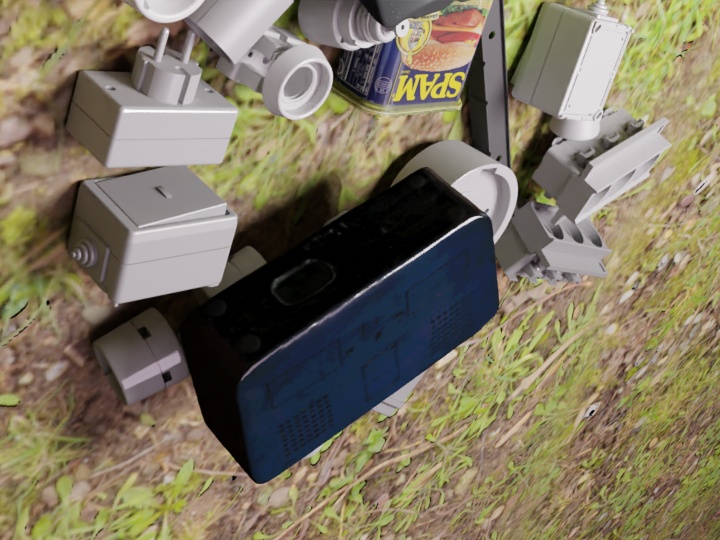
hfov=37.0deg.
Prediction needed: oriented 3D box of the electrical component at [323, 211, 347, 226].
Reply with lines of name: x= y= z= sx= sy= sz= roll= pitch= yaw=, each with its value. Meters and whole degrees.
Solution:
electrical component: x=0.000 y=0.000 z=0.846 sx=0.058 sy=0.057 sz=0.078 roll=-32 pitch=144 yaw=-24

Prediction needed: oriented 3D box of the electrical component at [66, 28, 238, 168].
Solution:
electrical component: x=-0.113 y=-0.103 z=0.615 sx=0.083 sy=0.047 sz=0.075 roll=-8 pitch=130 yaw=-46

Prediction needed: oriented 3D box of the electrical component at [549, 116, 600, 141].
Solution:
electrical component: x=0.191 y=-0.150 z=0.931 sx=0.044 sy=0.044 sz=0.065 roll=-26 pitch=137 yaw=-31

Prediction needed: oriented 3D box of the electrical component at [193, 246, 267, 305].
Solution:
electrical component: x=-0.087 y=0.018 z=0.767 sx=0.047 sy=0.055 sz=0.055 roll=-32 pitch=144 yaw=-19

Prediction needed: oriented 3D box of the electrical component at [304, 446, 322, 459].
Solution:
electrical component: x=-0.059 y=0.134 z=0.927 sx=0.045 sy=0.045 sz=0.055 roll=-44 pitch=147 yaw=-7

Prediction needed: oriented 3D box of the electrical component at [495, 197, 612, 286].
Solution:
electrical component: x=0.179 y=-0.023 z=1.025 sx=0.063 sy=0.078 sz=0.121 roll=-39 pitch=154 yaw=29

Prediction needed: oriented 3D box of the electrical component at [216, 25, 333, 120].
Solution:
electrical component: x=-0.050 y=-0.123 z=0.660 sx=0.066 sy=0.055 sz=0.048 roll=5 pitch=120 yaw=-52

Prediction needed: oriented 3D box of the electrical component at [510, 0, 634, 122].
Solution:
electrical component: x=0.170 y=-0.175 z=0.867 sx=0.062 sy=0.061 sz=0.096 roll=-5 pitch=120 yaw=-47

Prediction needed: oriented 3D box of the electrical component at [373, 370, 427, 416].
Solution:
electrical component: x=-0.003 y=0.072 z=0.898 sx=0.057 sy=0.078 sz=0.113 roll=-54 pitch=147 yaw=3

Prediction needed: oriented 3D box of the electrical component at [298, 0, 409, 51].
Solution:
electrical component: x=-0.003 y=-0.156 z=0.666 sx=0.040 sy=0.078 sz=0.040 roll=-24 pitch=124 yaw=-42

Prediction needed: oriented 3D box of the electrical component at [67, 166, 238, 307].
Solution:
electrical component: x=-0.132 y=-0.024 z=0.660 sx=0.096 sy=0.062 sz=0.061 roll=-12 pitch=133 yaw=-43

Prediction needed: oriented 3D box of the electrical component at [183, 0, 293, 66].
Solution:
electrical component: x=-0.061 y=-0.162 z=0.618 sx=0.081 sy=0.043 sz=0.043 roll=-48 pitch=147 yaw=-2

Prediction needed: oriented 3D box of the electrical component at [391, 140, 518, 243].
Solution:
electrical component: x=0.067 y=-0.053 z=0.864 sx=0.108 sy=0.060 sz=0.108 roll=-28 pitch=141 yaw=-25

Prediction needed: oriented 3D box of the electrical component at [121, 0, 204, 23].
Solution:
electrical component: x=-0.109 y=-0.161 z=0.559 sx=0.055 sy=0.047 sz=0.055 roll=-30 pitch=143 yaw=-26

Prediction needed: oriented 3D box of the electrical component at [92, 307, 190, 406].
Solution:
electrical component: x=-0.150 y=0.060 z=0.735 sx=0.047 sy=0.055 sz=0.055 roll=-29 pitch=143 yaw=-22

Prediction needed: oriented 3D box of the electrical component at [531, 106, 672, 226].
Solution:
electrical component: x=0.217 y=-0.099 z=0.976 sx=0.121 sy=0.063 sz=0.078 roll=-30 pitch=158 yaw=-37
